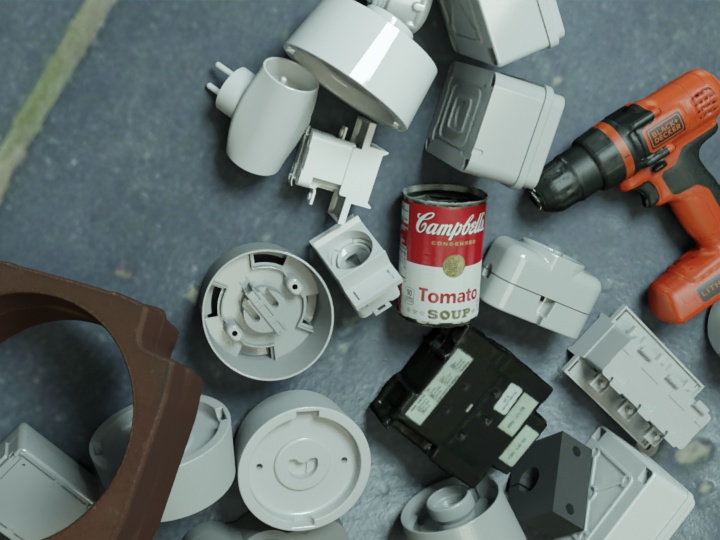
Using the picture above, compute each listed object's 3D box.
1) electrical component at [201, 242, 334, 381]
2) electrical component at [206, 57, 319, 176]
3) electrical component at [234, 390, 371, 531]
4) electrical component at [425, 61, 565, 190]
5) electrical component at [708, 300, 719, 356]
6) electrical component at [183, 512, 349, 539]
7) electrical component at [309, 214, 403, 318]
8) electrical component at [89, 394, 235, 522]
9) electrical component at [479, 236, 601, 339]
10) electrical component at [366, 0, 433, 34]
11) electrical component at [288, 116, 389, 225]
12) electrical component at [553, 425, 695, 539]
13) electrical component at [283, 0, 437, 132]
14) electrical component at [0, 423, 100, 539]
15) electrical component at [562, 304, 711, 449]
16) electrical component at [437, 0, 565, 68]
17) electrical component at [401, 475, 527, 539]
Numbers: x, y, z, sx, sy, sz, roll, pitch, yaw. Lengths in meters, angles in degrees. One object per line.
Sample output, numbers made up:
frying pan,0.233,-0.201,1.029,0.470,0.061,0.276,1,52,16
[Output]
electrical component,-0.075,0.029,0.833,0.099,0.064,0.099,-5,107,-15
electrical component,-0.079,-0.123,0.793,0.079,0.044,0.077,36,124,10
electrical component,-0.051,0.150,0.878,0.108,0.060,0.108,-5,107,-15
electrical component,0.100,-0.110,0.815,0.057,0.113,0.078,14,102,-17
electrical component,0.367,0.050,0.967,0.099,0.064,0.099,-5,108,-15
electrical component,-0.076,0.238,0.890,0.138,0.073,0.052,-10,109,-13
electrical component,0.000,0.000,0.842,0.042,0.081,0.063,-33,141,-4
electrical component,-0.148,0.149,0.828,0.108,0.108,0.060,-14,115,-12
electrical component,0.149,0.011,0.898,0.095,0.053,0.059,21,99,-21
electrical component,0.022,-0.206,0.802,0.062,0.048,0.048,15,102,-11
electrical component,-0.019,-0.081,0.828,0.064,0.042,0.081,15,101,-18
electrical component,0.222,0.210,0.950,0.056,0.108,0.108,35,94,-19
electrical component,0.006,-0.156,0.780,0.108,0.108,0.060,35,88,-22
electrical component,-0.254,0.164,0.824,0.062,0.061,0.096,-45,113,0
electrical component,0.249,0.100,0.948,0.121,0.063,0.078,42,92,-23
electrical component,0.092,-0.212,0.785,0.056,0.108,0.108,-24,111,-5
electrical component,0.086,0.220,0.921,0.099,0.099,0.064,-23,105,-8
